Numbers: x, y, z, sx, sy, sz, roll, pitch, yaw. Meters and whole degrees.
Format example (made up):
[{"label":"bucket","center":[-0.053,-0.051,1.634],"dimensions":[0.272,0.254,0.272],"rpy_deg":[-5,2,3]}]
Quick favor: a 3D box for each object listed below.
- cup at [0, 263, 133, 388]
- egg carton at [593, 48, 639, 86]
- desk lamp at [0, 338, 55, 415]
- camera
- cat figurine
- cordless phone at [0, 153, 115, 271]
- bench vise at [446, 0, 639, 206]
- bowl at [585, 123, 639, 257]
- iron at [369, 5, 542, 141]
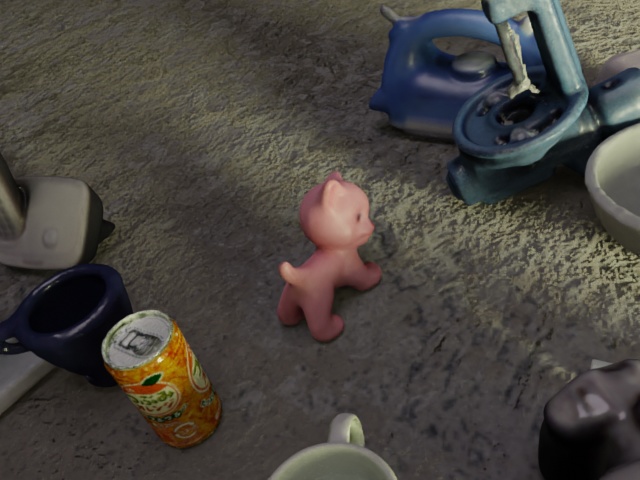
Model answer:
[{"label":"cup","center":[-0.208,0.087,0.490],"dimensions":[0.118,0.095,0.091],"rpy_deg":[-22,39,-6]},{"label":"egg carton","center":[0.359,-0.151,0.584],"dimensions":[0.107,0.069,0.150],"rpy_deg":[-21,39,-4]},{"label":"desk lamp","center":[-0.344,0.064,0.472],"dimensions":[0.117,0.214,0.203],"rpy_deg":[20,52,36]},{"label":"camera","center":[0.146,0.142,0.293],"dimensions":[0.137,0.101,0.143],"rpy_deg":[-18,39,-1]},{"label":"cat figurine","center":[0.005,0.002,0.495],"dimensions":[0.067,0.118,0.128],"rpy_deg":[14,48,32]},{"label":"cordless phone","center":[-0.328,-0.056,0.630],"dimensions":[0.147,0.185,0.094],"rpy_deg":[1,43,21]},{"label":"bench vise","center":[0.207,-0.145,0.513],"dimensions":[0.207,0.220,0.121],"rpy_deg":[-24,40,-8]},{"label":"bowl","center":[0.299,-0.026,0.456],"dimensions":[0.167,0.075,0.167],"rpy_deg":[-10,40,9]},{"label":"iron","center":[0.181,-0.197,0.646],"dimensions":[0.257,0.142,0.119],"rpy_deg":[12,47,31]}]
